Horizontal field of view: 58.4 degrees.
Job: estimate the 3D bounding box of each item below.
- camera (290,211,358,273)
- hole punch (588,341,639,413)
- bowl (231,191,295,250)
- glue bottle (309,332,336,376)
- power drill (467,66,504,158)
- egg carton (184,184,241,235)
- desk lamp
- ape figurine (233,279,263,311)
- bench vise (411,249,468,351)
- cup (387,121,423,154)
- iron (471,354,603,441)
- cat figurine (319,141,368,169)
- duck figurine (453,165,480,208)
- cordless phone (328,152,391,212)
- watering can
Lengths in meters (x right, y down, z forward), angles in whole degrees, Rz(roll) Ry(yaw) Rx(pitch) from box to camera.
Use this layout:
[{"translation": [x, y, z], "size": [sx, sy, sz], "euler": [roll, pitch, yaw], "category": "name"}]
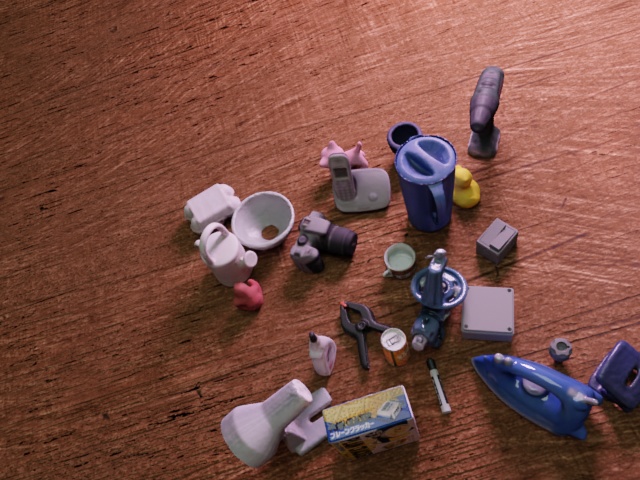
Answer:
[{"translation": [0.013, 0.005, 1.399], "size": [0.136, 0.101, 0.143], "euler": [14, 66, 20], "category": "camera"}, {"translation": [0.598, 0.266, 1.120], "size": [0.100, 0.091, 0.109], "euler": [33, 73, 27], "category": "hole punch"}, {"translation": [-0.139, -0.038, 1.474], "size": [0.167, 0.075, 0.167], "euler": [-6, 60, 10], "category": "bowl"}, {"translation": [-0.001, 0.234, 1.232], "size": [0.037, 0.173, 0.078], "euler": [2, 62, 15], "category": "glue bottle"}, {"translation": [0.408, -0.303, 1.414], "size": [0.075, 0.209, 0.230], "euler": [9, 64, 18], "category": "power drill"}, {"translation": [-0.288, -0.083, 1.538], "size": [0.150, 0.069, 0.107], "euler": [-33, 59, -6], "category": "egg carton"}, {"translation": [-0.073, 0.363, 1.153], "size": [0.203, 0.214, 0.117], "euler": [-34, 59, -7], "category": "desk lamp"}, {"translation": [-0.179, 0.129, 1.380], "size": [0.078, 0.092, 0.076], "euler": [-37, 60, -8], "category": "ape figurine"}, {"translation": [0.250, 0.126, 1.205], "size": [0.121, 0.220, 0.207], "euler": [-1, 61, 13], "category": "bench vise"}, {"translation": [0.222, -0.234, 1.487], "size": [0.091, 0.095, 0.118], "euler": [3, 62, 15], "category": "cup"}, {"translation": [0.417, 0.279, 1.126], "size": [0.257, 0.142, 0.119], "euler": [25, 70, 24], "category": "iron"}, {"translation": [0.057, -0.219, 1.504], "size": [0.128, 0.118, 0.067], "euler": [-22, 59, 1], "category": "cat figurine"}, {"translation": [0.353, -0.136, 1.406], "size": [0.077, 0.086, 0.104], "euler": [-21, 59, 1], "category": "duck figurine"}, {"translation": [0.096, -0.152, 1.418], "size": [0.147, 0.185, 0.094], "euler": [-7, 60, 10], "category": "cordless phone"}, {"translation": [-0.231, 0.029, 1.389], "size": [0.172, 0.194, 0.101], "euler": [-3, 61, 12], "category": "watering can"}]
